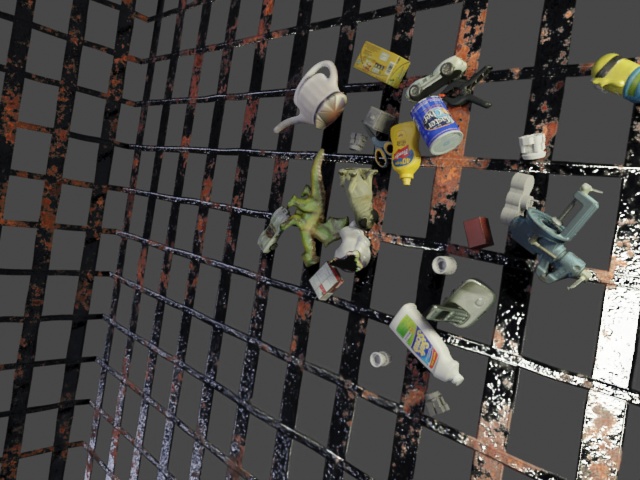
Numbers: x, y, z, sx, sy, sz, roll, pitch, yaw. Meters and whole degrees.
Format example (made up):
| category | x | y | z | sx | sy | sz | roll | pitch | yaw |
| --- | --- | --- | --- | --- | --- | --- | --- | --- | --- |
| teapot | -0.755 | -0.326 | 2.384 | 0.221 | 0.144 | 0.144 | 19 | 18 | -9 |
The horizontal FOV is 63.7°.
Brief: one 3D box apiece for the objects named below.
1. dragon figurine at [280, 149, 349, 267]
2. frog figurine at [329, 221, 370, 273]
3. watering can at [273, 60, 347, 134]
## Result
| category | x | y | z | sx | sy | sz | roll | pitch | yaw |
| --- | --- | --- | --- | --- | --- | --- | --- | --- | --- |
| dragon figurine | 0.006 | -0.091 | 1.810 | 0.245 | 0.123 | 0.405 | 32 | 109 | 24 |
| frog figurine | 0.106 | 0.023 | 1.692 | 0.135 | 0.122 | 0.163 | -45 | 20 | 41 |
| watering can | -0.033 | -0.480 | 1.874 | 0.342 | 0.104 | 0.228 | -53 | 53 | 23 |
